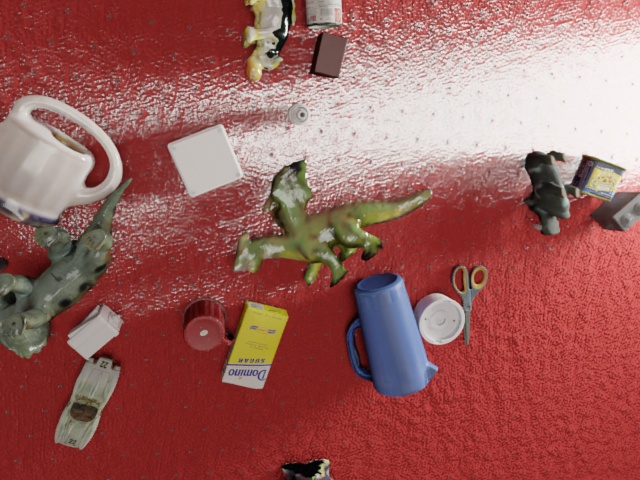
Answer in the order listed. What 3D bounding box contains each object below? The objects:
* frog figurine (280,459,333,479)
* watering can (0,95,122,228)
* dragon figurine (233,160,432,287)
[{"bbox_3d":[-0.022,0.596,1.168,0.138,0.122,0.159,-5,93,-31],"label":"frog figurine"},{"bbox_3d":[-0.526,-0.158,0.890,0.345,0.105,0.223,31,95,-18],"label":"watering can"},{"bbox_3d":[0.003,-0.052,1.039,0.411,0.123,0.241,-39,100,-3],"label":"dragon figurine"}]
